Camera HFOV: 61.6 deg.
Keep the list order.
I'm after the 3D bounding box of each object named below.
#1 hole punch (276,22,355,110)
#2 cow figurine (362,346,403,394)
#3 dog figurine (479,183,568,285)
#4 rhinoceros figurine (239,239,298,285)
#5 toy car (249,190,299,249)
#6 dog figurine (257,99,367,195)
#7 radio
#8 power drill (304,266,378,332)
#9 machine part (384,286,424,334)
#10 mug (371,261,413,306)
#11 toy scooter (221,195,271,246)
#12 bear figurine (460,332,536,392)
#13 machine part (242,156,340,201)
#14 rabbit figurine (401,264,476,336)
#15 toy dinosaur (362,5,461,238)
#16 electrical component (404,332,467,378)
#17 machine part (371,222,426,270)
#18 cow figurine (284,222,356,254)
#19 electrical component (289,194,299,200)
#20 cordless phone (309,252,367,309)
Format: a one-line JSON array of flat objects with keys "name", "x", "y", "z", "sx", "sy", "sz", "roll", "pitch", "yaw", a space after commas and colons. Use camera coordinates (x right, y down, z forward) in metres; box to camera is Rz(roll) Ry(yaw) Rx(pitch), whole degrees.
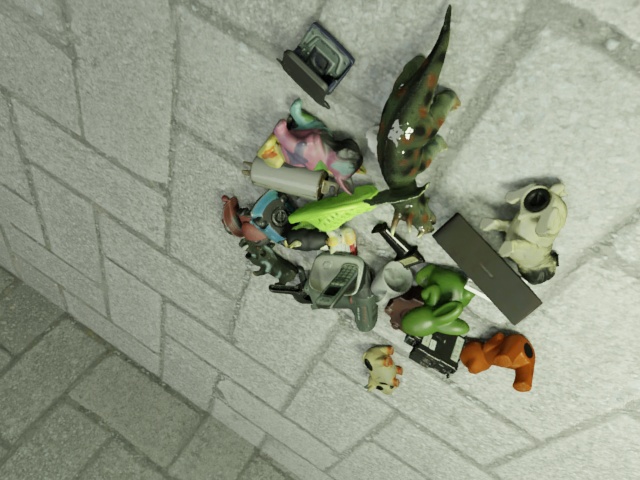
[{"name": "hole punch", "x": -0.006, "y": -0.331, "z": 1.018, "sx": 0.142, "sy": 0.092, "sz": 0.116, "roll": 40, "pitch": 173, "yaw": -7}, {"name": "cow figurine", "x": 0.183, "y": 0.401, "z": 1.630, "sx": 0.127, "sy": 0.085, "sz": 0.194, "roll": 0, "pitch": 132, "yaw": 32}, {"name": "dog figurine", "x": 0.420, "y": -0.008, "z": 1.011, "sx": 0.172, "sy": 0.121, "sz": 0.190, "roll": -37, "pitch": 134, "yaw": 29}, {"name": "rhinoceros figurine", "x": -0.153, "y": 0.058, "z": 1.550, "sx": 0.190, "sy": 0.073, "sz": 0.112, "roll": 37, "pitch": 145, "yaw": 0}, {"name": "toy car", "x": -0.114, "y": -0.056, "z": 1.386, "sx": 0.161, "sy": 0.109, "sz": 0.103, "roll": 44, "pitch": 168, "yaw": -28}, {"name": "dog figurine", "x": -0.009, "y": -0.178, "z": 1.153, "sx": 0.219, "sy": 0.108, "sz": 0.191, "roll": 39, "pitch": 143, "yaw": -7}, {"name": "radio", "x": 0.326, "y": 0.051, "z": 1.058, "sx": 0.073, "sy": 0.131, "sz": 0.229, "roll": -42, "pitch": 81, "yaw": 14}, {"name": "power drill", "x": 0.064, "y": 0.142, "z": 1.466, "sx": 0.208, "sy": 0.086, "sz": 0.231, "roll": 4, "pitch": 130, "yaw": 28}, {"name": "machine part", "x": 0.253, "y": 0.190, "z": 1.369, "sx": 0.180, "sy": 0.056, "sz": 0.179, "roll": 21, "pitch": 140, "yaw": 19}, {"name": "mug", "x": 0.167, "y": 0.115, "z": 1.326, "sx": 0.081, "sy": 0.109, "sz": 0.107, "roll": 26, "pitch": 155, "yaw": -8}, {"name": "toy scooter", "x": -0.212, "y": -0.059, "z": 1.475, "sx": 0.184, "sy": 0.075, "sz": 0.135, "roll": 15, "pitch": 137, "yaw": 35}, {"name": "bear figurine", "x": 0.408, "y": 0.289, "z": 1.291, "sx": 0.196, "sy": 0.132, "sz": 0.120, "roll": -23, "pitch": 108, "yaw": 43}, {"name": "machine part", "x": -0.071, "y": -0.146, "z": 1.243, "sx": 0.243, "sy": 0.079, "sz": 0.079, "roll": 15, "pitch": 138, "yaw": 16}, {"name": "rabbit figurine", "x": 0.265, "y": 0.160, "z": 1.206, "sx": 0.159, "sy": 0.170, "sz": 0.121, "roll": 19, "pitch": 145, "yaw": 50}, {"name": "toy dinosaur", "x": 0.154, "y": -0.180, "z": 0.943, "sx": 0.131, "sy": 0.192, "sz": 0.404, "roll": 18, "pitch": 140, "yaw": 22}, {"name": "electrical component", "x": 0.271, "y": 0.246, "z": 1.277, "sx": 0.134, "sy": 0.115, "sz": 0.058, "roll": 31, "pitch": 137, "yaw": 6}, {"name": "machine part", "x": 0.181, "y": 0.013, "z": 1.257, "sx": 0.139, "sy": 0.039, "sz": 0.084, "roll": 43, "pitch": 151, "yaw": -10}, {"name": "cow figurine", "x": -0.002, "y": -0.006, "z": 1.289, "sx": 0.168, "sy": 0.098, "sz": 0.068, "roll": 1, "pitch": 109, "yaw": 37}, {"name": "electrical component", "x": -0.080, "y": -0.142, "z": 1.318, "sx": 0.094, "sy": 0.021, "sz": 0.063, "roll": 41, "pitch": 144, "yaw": -4}, {"name": "cordless phone", "x": 0.020, "y": 0.109, "z": 1.299, "sx": 0.147, "sy": 0.184, "sz": 0.088, "roll": 6, "pitch": 121, "yaw": 32}]
